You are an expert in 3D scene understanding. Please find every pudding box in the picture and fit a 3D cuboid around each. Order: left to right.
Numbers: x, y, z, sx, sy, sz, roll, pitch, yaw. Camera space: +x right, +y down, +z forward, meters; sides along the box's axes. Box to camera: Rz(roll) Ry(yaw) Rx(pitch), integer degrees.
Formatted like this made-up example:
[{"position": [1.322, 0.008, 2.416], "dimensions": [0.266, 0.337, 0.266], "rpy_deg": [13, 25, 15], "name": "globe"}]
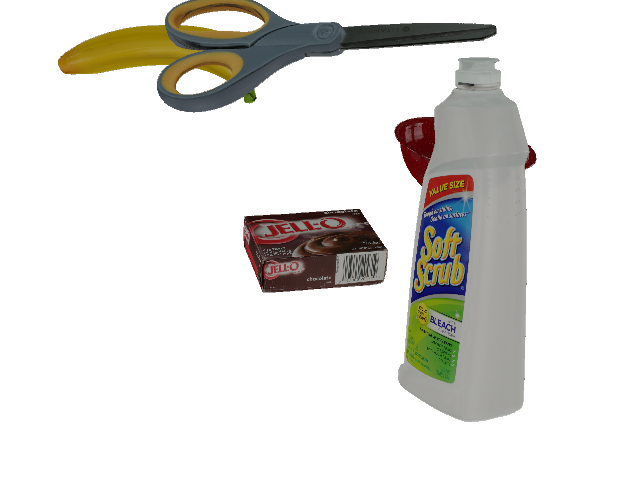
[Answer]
[{"position": [-0.006, 0.007, 0.949], "dimensions": [0.113, 0.039, 0.090], "rpy_deg": [-2, 27, -14], "name": "pudding box"}]

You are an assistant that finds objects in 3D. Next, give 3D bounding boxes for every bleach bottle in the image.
[{"position": [0.104, -0.004, 0.764], "dimensions": [0.068, 0.251, 0.103], "rpy_deg": [-8, 17, -27], "name": "bleach bottle"}]

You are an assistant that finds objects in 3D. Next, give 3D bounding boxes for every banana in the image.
[{"position": [-0.141, -0.169, 0.974], "dimensions": [0.198, 0.037, 0.069], "rpy_deg": [10, 46, 17], "name": "banana"}]

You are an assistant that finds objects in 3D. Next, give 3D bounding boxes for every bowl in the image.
[{"position": [0.158, -0.087, 1.208], "dimensions": [0.162, 0.055, 0.162], "rpy_deg": [8, 26, -4], "name": "bowl"}]

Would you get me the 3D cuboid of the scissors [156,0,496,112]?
[{"position": [-0.010, -0.103, 0.612], "dimensions": [0.202, 0.096, 0.016], "rpy_deg": [14, -30, 25], "name": "scissors"}]
